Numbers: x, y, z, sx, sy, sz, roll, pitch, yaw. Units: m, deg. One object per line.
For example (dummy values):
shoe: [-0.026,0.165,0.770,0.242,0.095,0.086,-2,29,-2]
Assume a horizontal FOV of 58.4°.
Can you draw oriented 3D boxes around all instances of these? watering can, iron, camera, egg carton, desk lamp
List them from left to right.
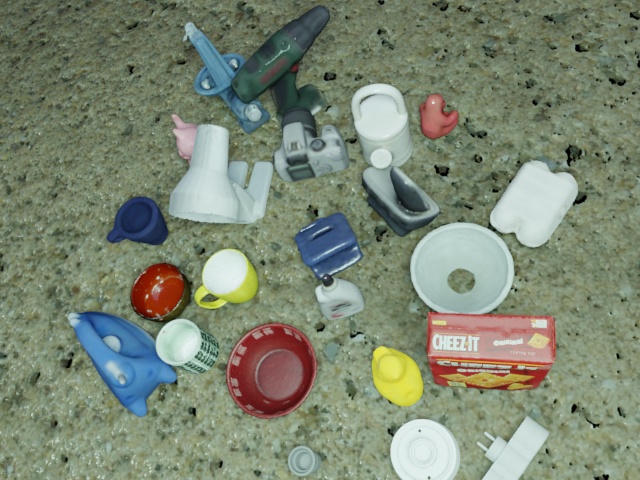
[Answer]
iron: [-0.383,0.193,1.029,0.257,0.142,0.119,36,80,25]
desk lamp: [-0.183,-0.103,1.065,0.117,0.214,0.203,3,68,16]
camera: [-0.025,-0.202,1.131,0.143,0.101,0.137,-11,65,9]
watering can: [0.115,-0.211,1.048,0.101,0.194,0.172,-24,64,3]
egg carton: [0.371,-0.063,0.990,0.107,0.069,0.150,30,77,23]

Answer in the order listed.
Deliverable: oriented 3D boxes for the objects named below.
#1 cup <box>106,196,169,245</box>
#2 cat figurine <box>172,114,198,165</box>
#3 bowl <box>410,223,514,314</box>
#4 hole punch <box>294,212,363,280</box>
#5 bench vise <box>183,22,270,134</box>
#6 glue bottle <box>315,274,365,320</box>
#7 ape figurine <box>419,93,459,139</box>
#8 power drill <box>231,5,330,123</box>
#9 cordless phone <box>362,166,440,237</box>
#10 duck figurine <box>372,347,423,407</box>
cup: [-0.354,-0.019,1.138,0.118,0.095,0.091,-36,64,-3]
cat figurine: [-0.271,-0.210,1.186,0.067,0.118,0.127,-33,64,-1]
bowl: [0.239,0.059,0.968,0.167,0.075,0.167,-5,66,12]
hole punch: [0.010,0.004,1.040,0.108,0.091,0.101,-28,64,1]
bench vise: [-0.183,-0.335,1.160,0.206,0.220,0.121,31,78,24]
glue bottle: [0.026,0.089,0.953,0.078,0.173,0.037,-22,64,4]
ape figurine: [0.221,-0.243,1.092,0.076,0.092,0.077,-46,65,-7]
power drill: [-0.058,-0.328,1.133,0.229,0.209,0.075,-37,64,-3]
cordless phone: [0.133,-0.099,1.000,0.094,0.185,0.147,-42,64,-6]
duck figurine: [0.121,0.216,0.924,0.077,0.086,0.104,-35,64,-2]
